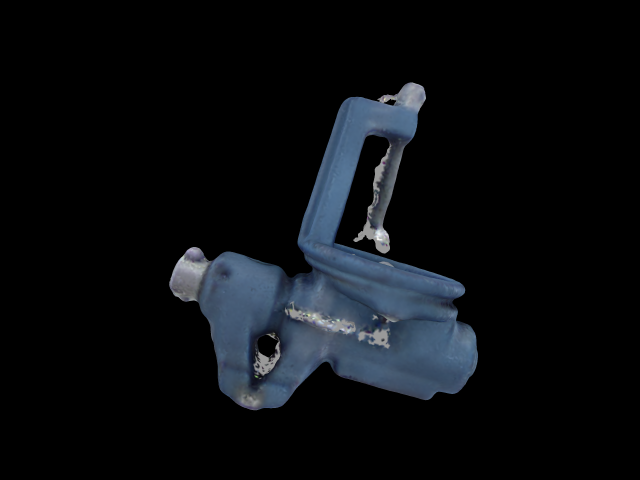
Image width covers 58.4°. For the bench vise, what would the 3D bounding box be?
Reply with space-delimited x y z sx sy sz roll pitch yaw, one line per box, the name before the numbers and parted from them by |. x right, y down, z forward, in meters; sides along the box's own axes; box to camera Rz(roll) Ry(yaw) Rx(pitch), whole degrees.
bench vise | 0.008 0.002 0.389 0.208 0.220 0.121 -1 4 -20
